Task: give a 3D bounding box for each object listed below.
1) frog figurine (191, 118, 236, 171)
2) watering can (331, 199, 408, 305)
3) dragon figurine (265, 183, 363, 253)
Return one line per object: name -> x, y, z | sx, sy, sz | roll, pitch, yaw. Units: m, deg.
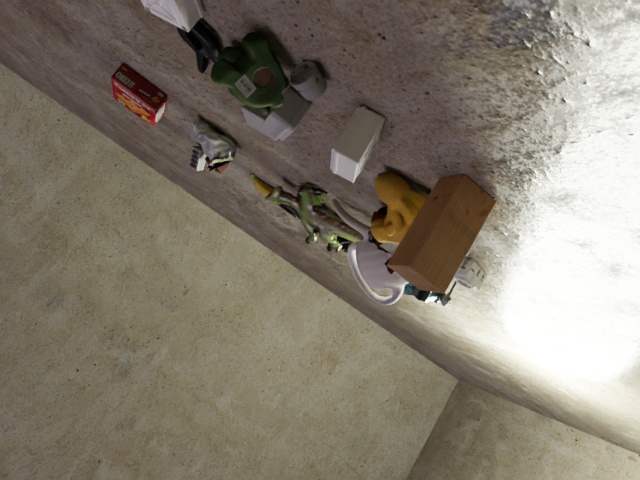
frog figurine -> -0.341, -0.315, 1.639 | 0.137, 0.123, 0.160 | 141, 109, -86
watering can -> 0.162, 0.025, 1.481 | 0.222, 0.105, 0.346 | -17, 97, 40
dragon figurine -> 0.005, -0.082, 1.624 | 0.412, 0.124, 0.238 | 16, 153, 29
